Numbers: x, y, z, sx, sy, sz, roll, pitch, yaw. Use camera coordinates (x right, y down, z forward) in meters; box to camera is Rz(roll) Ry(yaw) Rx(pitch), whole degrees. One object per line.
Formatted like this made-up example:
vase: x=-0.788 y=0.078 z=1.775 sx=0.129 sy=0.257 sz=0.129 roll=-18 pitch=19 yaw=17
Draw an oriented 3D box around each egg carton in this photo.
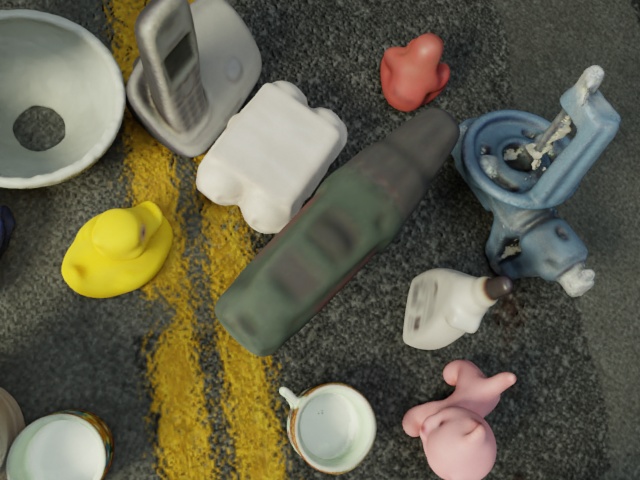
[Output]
egg carton: x=-0.046 y=-0.084 z=0.567 sx=0.107 sy=0.069 sz=0.150 roll=34 pitch=71 yaw=-4

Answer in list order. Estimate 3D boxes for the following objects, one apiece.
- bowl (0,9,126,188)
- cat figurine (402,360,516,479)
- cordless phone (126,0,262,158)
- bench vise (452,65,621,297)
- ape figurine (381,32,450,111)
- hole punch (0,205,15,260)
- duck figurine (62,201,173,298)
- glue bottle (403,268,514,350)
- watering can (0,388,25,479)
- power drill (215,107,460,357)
bowl: x=-0.260 y=-0.116 z=0.518 sx=0.168 sy=0.074 sz=0.167 roll=4 pitch=75 yaw=-13
cat figurine: x=0.134 y=0.169 z=0.522 sx=0.067 sy=0.117 sz=0.128 roll=45 pitch=70 yaw=0
cordless phone: x=-0.109 y=-0.170 z=0.512 sx=0.094 sy=0.185 sz=0.148 roll=30 pitch=71 yaw=-5
bench vise: x=0.227 y=-0.058 z=0.550 sx=0.122 sy=0.219 sz=0.207 roll=-40 pitch=88 yaw=-19
ape figurine: x=0.106 y=-0.188 z=0.620 sx=0.078 sy=0.092 sz=0.076 roll=33 pitch=71 yaw=-4
hole punch: x=-0.319 y=0.001 z=0.465 sx=0.101 sy=0.091 sz=0.109 roll=18 pitch=72 yaw=-9
duck figurine: x=-0.179 y=0.003 z=0.503 sx=0.105 sy=0.086 sz=0.077 roll=-38 pitch=87 yaw=-20
glue bottle: x=0.125 y=0.056 z=0.519 sx=0.037 sy=0.173 sz=0.078 roll=16 pitch=73 yaw=-9
watering can: x=-0.275 y=0.151 z=0.383 sx=0.101 sy=0.194 sz=0.173 roll=-8 pitch=78 yaw=-16
power drill: x=0.004 y=0.002 z=0.484 sx=0.075 sy=0.208 sz=0.230 roll=43 pitch=70 yaw=0
